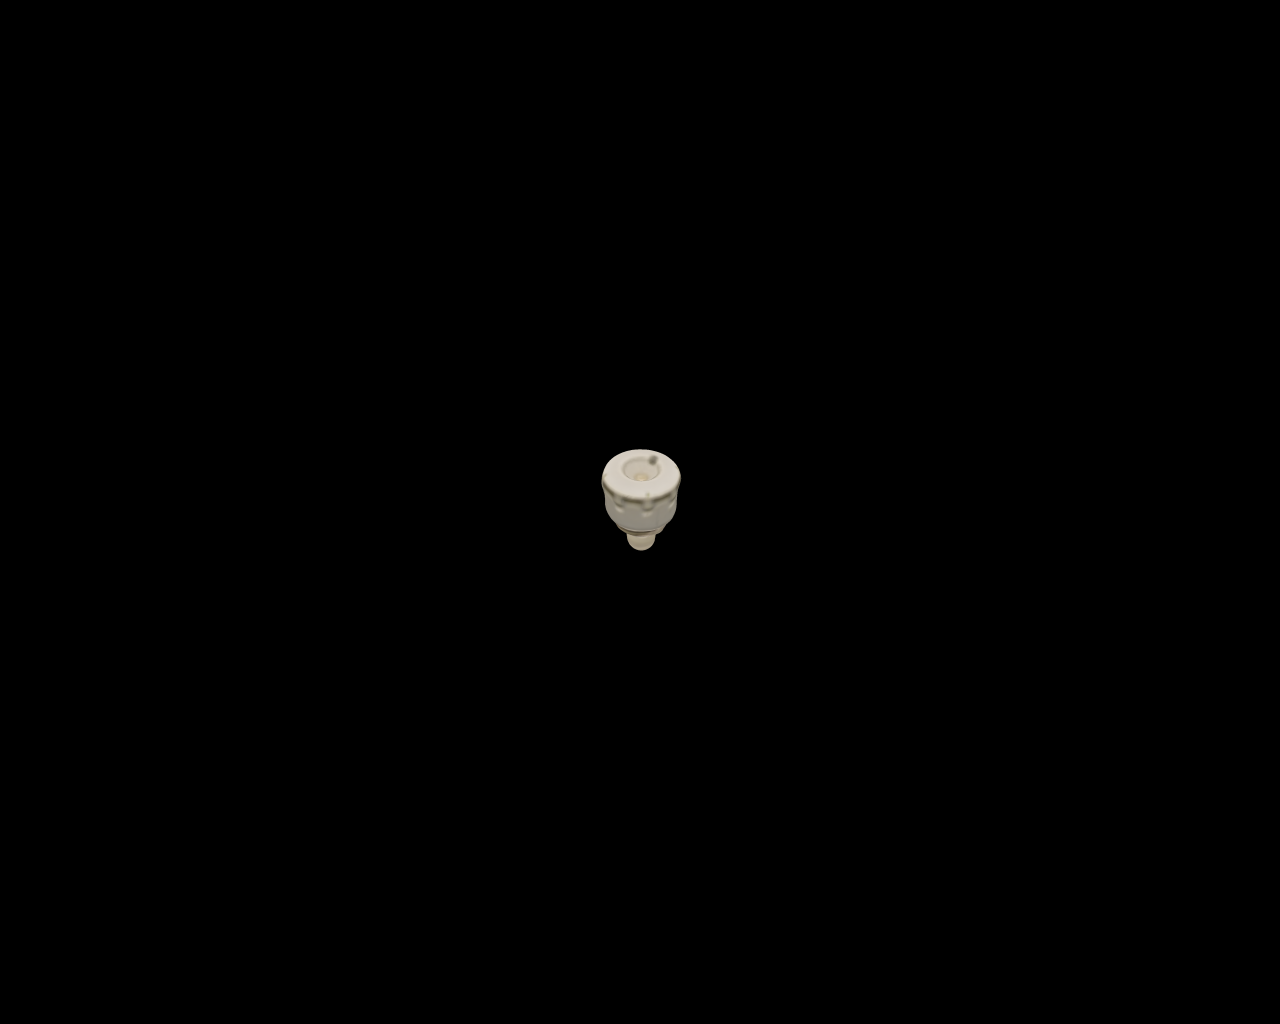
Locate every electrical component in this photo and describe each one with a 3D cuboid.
[{"bbox_3d":[0.001,-0.003,0.650,0.048,0.062,0.048,0,40,0],"label":"electrical component"}]
